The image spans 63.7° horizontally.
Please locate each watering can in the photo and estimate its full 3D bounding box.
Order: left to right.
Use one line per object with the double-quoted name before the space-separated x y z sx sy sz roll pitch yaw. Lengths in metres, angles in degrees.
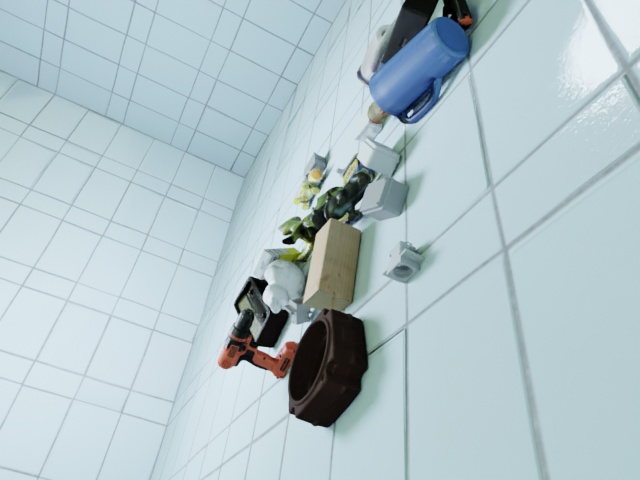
"watering can" 0.214 -0.589 1.561 0.104 0.219 0.355 31 45 2

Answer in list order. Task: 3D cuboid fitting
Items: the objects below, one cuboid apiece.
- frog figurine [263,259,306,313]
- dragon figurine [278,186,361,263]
"frog figurine" -0.111 0.133 1.506 0.122 0.137 0.161 -30 8 17
"dragon figurine" 0.005 -0.077 1.534 0.121 0.249 0.405 40 -44 -25
